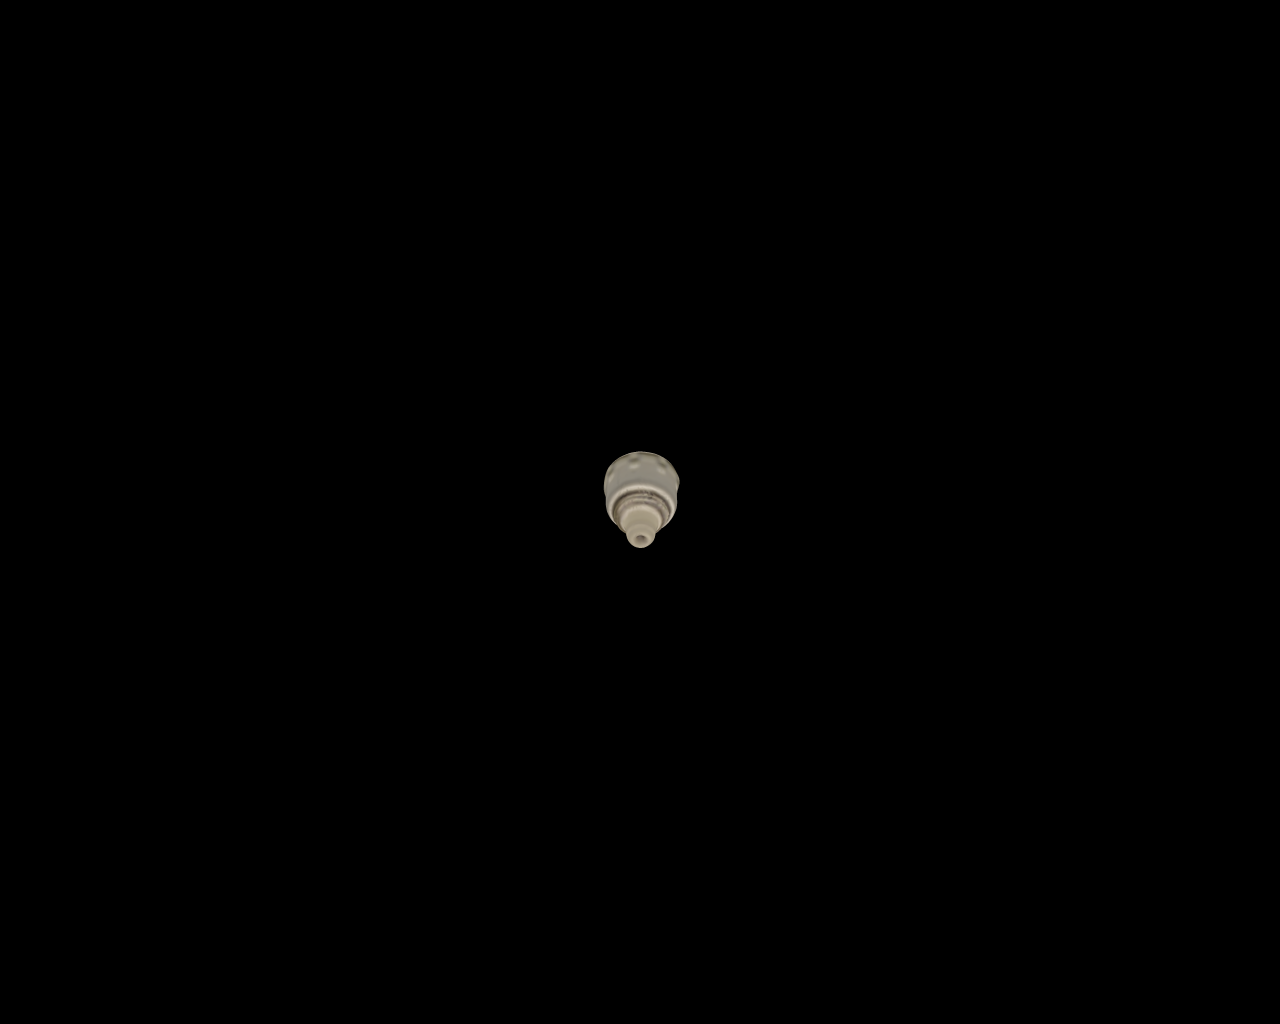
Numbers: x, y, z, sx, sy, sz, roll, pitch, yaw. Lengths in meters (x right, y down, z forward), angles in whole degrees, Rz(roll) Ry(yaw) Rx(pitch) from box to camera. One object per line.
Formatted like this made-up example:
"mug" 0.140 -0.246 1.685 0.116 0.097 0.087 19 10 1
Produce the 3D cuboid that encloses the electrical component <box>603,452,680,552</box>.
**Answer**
"electrical component" 0.001 -0.003 0.650 0.048 0.048 0.062 0 41 0
